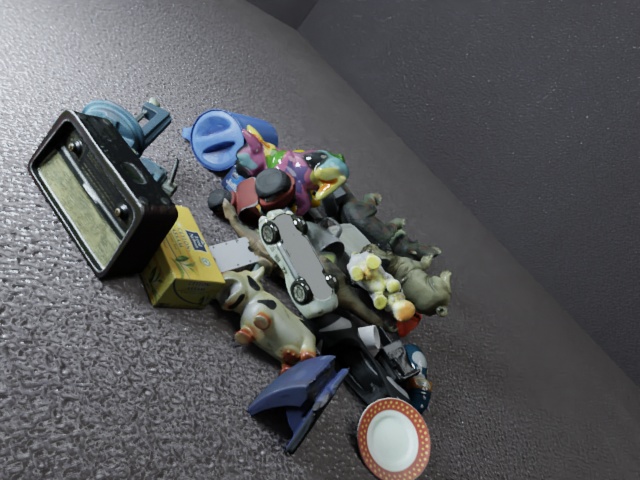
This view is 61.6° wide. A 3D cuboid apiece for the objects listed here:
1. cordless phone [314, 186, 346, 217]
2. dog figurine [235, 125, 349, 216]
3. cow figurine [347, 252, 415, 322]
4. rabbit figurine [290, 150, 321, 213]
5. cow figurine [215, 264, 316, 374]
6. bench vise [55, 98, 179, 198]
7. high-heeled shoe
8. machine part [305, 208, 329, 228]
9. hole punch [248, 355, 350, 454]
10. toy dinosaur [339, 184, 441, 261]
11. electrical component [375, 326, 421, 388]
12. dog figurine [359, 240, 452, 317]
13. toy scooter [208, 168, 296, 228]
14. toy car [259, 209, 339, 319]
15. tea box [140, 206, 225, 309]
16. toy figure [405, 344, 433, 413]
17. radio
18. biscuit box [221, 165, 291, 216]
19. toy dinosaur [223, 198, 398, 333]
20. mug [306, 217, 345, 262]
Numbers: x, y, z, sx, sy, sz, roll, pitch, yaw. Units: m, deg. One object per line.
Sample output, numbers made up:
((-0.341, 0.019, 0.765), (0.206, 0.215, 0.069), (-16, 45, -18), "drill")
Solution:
((-0.035, -0.145, 1.456), (0.184, 0.088, 0.147), (14, 35, -29), "cordless phone")
((-0.069, -0.166, 1.128), (0.219, 0.191, 0.108), (49, 15, -15), "dog figurine")
((0.122, 0.096, 1.098), (0.167, 0.068, 0.098), (50, -1, -13), "cow figurine")
((-0.068, -0.131, 1.294), (0.162, 0.122, 0.173), (52, -13, -14), "rabbit figurine")
((-0.088, 0.119, 0.864), (0.195, 0.085, 0.127), (41, 20, -13), "cow figurine")
((-0.323, -0.173, 0.934), (0.224, 0.128, 0.241), (22, 43, 0), "bench vise")
((0.062, 0.227, 0.913), (0.248, 0.086, 0.145), (37, 22, -26), "high-heeled shoe")
((-0.023, -0.067, 1.362), (0.084, 0.039, 0.139), (-4, 52, -53), "machine part")
((-0.027, 0.216, 0.763), (0.092, 0.115, 0.142), (39, 21, 13), "hole punch")
((0.135, -0.044, 1.490), (0.405, 0.131, 0.192), (38, 22, 6), "toy dinosaur")
((0.133, 0.225, 1.032), (0.048, 0.074, 0.119), (-18, 63, -31), "electrical component")
((0.182, 0.089, 1.168), (0.190, 0.121, 0.173), (16, 18, -40), "dog figurine")
((-0.122, -0.074, 1.081), (0.135, 0.184, 0.075), (52, 26, -57), "toy scooter")
((-0.036, 0.036, 0.900), (0.073, 0.056, 0.202), (-15, 67, -37), "toy car")
((-0.229, 0.021, 0.832), (0.098, 0.068, 0.170), (10, 38, -51), "tea box")
((0.192, 0.276, 1.079), (0.064, 0.057, 0.154), (-1, 33, -1), "toy figure")
((-0.314, -0.070, 0.773), (0.230, 0.131, 0.073), (49, 22, 16), "radio")
((-0.127, -0.077, 1.179), (0.203, 0.063, 0.059), (48, 23, 14), "biscuit box")
((-0.008, 0.074, 1.055), (0.471, 0.105, 0.199), (42, 18, -14), "toy dinosaur")
((-0.002, -0.004, 1.206), (0.080, 0.109, 0.107), (5, 29, -48), "mug")
